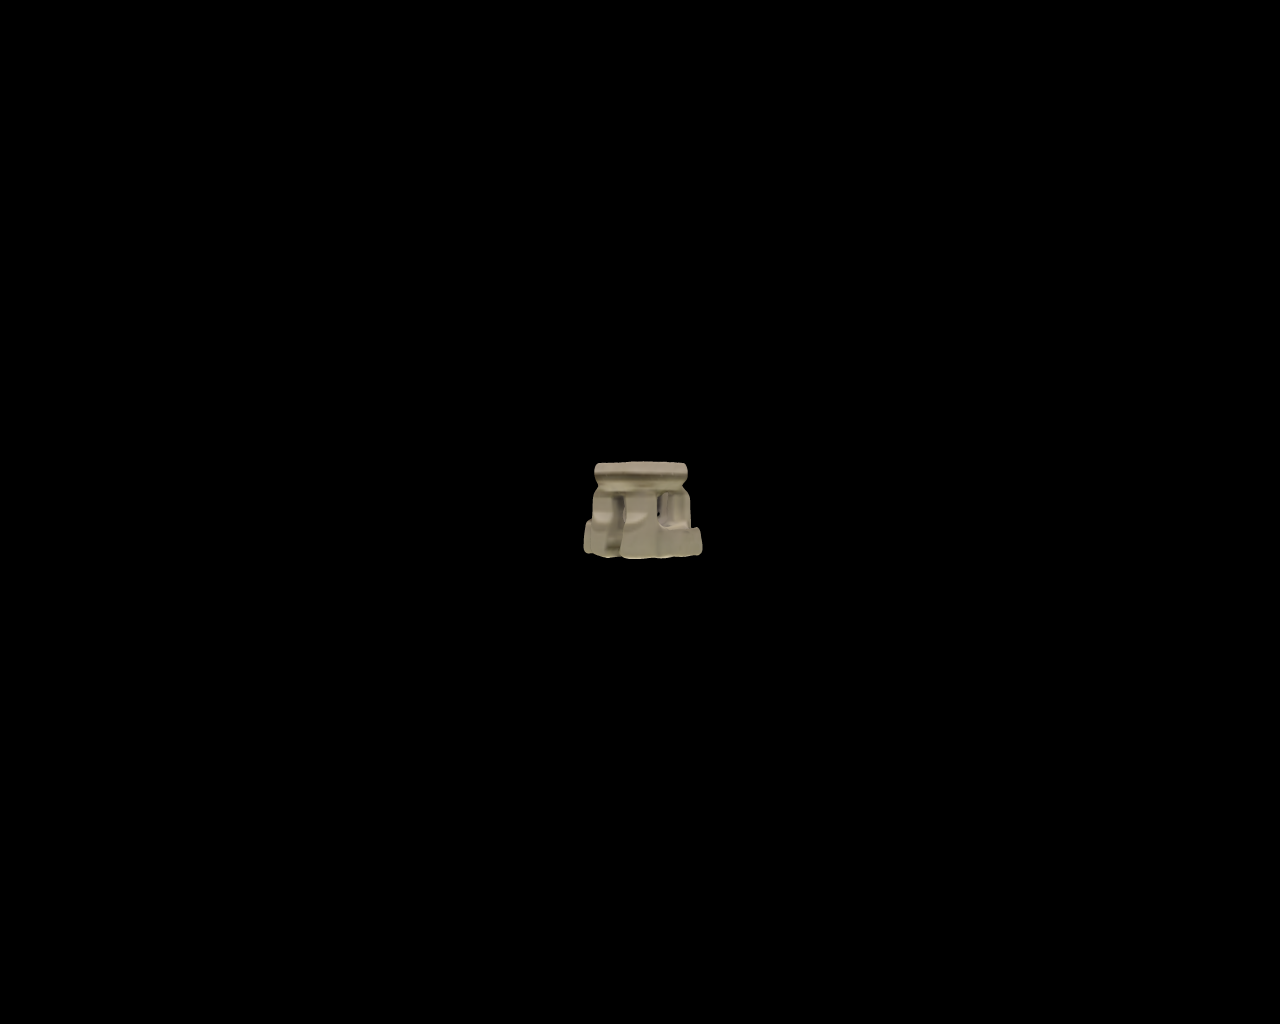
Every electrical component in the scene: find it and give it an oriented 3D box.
[{"bbox_3d":[0.001,-0.003,0.650,0.078,0.057,0.058,2,3,40],"label":"electrical component"}]
